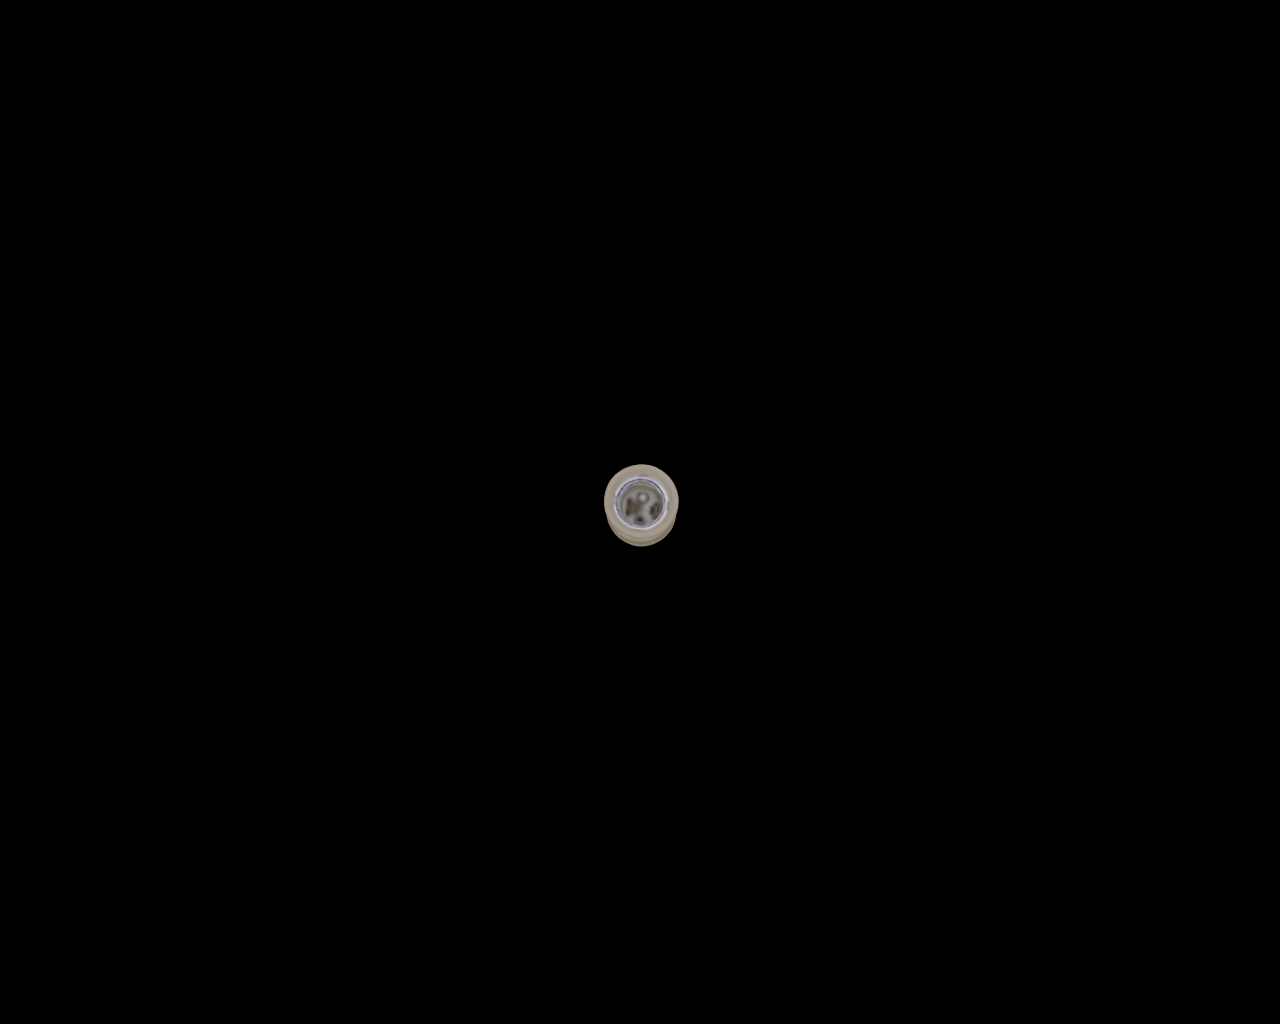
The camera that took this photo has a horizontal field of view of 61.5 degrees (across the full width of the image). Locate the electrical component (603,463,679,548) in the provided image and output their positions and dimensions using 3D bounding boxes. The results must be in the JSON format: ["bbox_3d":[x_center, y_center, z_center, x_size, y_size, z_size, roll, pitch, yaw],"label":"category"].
[{"bbox_3d":[0.001,-0.003,0.650,0.045,0.045,0.055,0,-9,0],"label":"electrical component"}]
